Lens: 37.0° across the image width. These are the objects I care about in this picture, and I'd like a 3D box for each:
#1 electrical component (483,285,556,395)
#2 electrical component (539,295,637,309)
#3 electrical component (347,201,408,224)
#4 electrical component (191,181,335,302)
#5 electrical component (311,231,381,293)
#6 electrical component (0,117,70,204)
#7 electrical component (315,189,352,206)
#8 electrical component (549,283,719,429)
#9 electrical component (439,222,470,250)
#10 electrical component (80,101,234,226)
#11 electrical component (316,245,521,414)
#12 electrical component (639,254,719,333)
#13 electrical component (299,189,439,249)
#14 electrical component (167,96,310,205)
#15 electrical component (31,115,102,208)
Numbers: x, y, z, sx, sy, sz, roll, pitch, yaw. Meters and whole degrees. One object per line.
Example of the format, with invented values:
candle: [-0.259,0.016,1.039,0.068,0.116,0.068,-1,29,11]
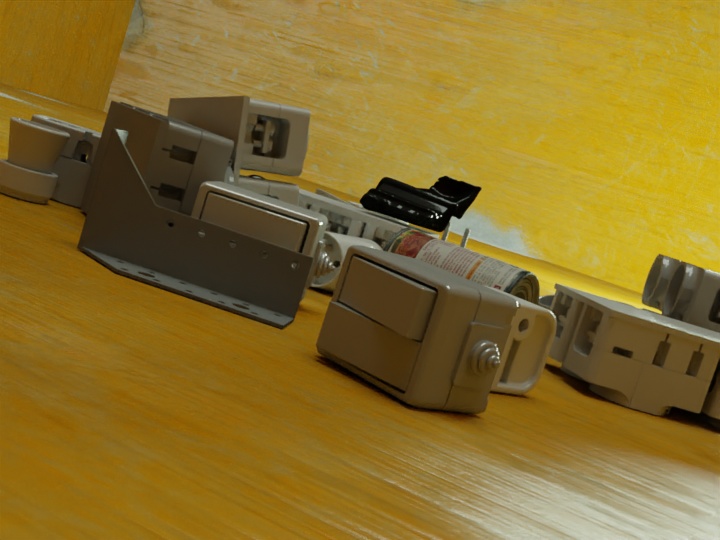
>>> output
electrical component: [0.060,0.035,0.630,0.095,0.053,0.059,13,7,-42]
electrical component: [0.196,0.055,0.934,0.099,0.064,0.099,4,9,-1]
electrical component: [0.010,-0.037,1.162,0.078,0.057,0.058,23,7,42]
electrical component: [-0.063,-0.015,0.692,0.096,0.061,0.061,18,5,1]
electrical component: [0.000,0.000,0.836,0.079,0.044,0.077,21,6,26]
electrical component: [-0.247,-0.082,0.809,0.045,0.055,0.045,18,6,-2]
electrical component: [-0.006,-0.037,1.081,0.099,0.064,0.099,18,6,-2]
electrical component: [0.236,0.072,0.787,0.186,0.060,0.105,16,6,-13]
electrical component: [0.082,-0.007,1.014,0.138,0.073,0.052,18,6,3]
electrical component: [-0.147,-0.066,0.782,0.062,0.089,0.150,15,6,-28]
electrical component: [0.029,0.031,0.540,0.061,0.061,0.096,13,8,-41]
electrical component: [0.292,0.048,0.968,0.060,0.105,0.186,18,6,3]
electrical component: [-0.017,-0.025,0.935,0.150,0.061,0.089,19,6,12]
electrical component: [-0.102,-0.078,0.844,0.060,0.105,0.186,6,5,-27]
electrical component: [-0.224,-0.083,0.871,0.095,0.059,0.053,17,6,-7]
